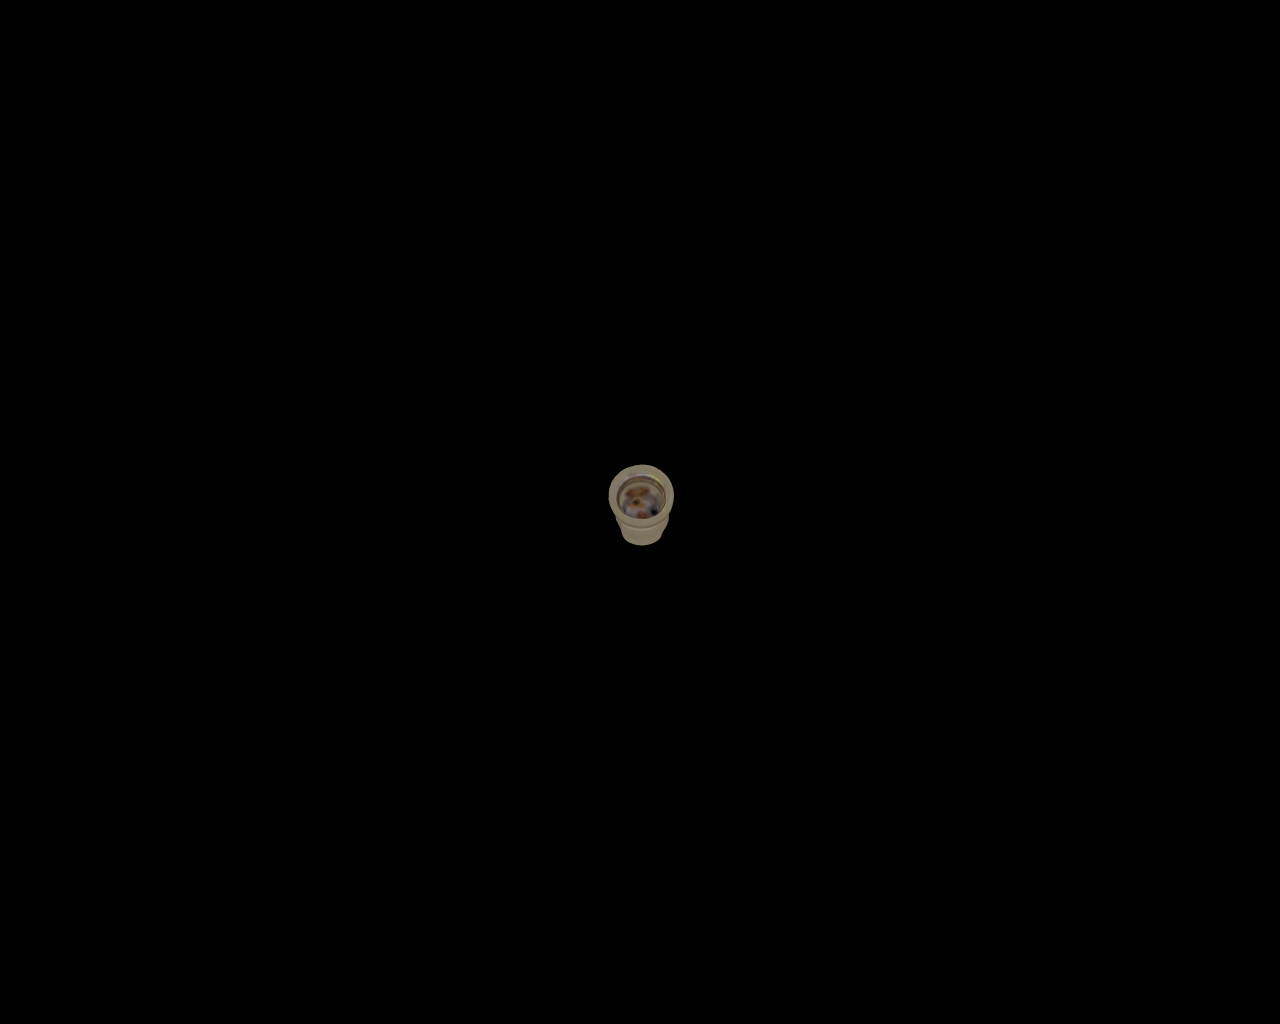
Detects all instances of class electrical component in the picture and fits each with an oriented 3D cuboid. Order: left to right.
[{"bbox_3d":[0.001,-0.003,0.650,0.040,0.040,0.046,0,-25,0],"label":"electrical component"}]
